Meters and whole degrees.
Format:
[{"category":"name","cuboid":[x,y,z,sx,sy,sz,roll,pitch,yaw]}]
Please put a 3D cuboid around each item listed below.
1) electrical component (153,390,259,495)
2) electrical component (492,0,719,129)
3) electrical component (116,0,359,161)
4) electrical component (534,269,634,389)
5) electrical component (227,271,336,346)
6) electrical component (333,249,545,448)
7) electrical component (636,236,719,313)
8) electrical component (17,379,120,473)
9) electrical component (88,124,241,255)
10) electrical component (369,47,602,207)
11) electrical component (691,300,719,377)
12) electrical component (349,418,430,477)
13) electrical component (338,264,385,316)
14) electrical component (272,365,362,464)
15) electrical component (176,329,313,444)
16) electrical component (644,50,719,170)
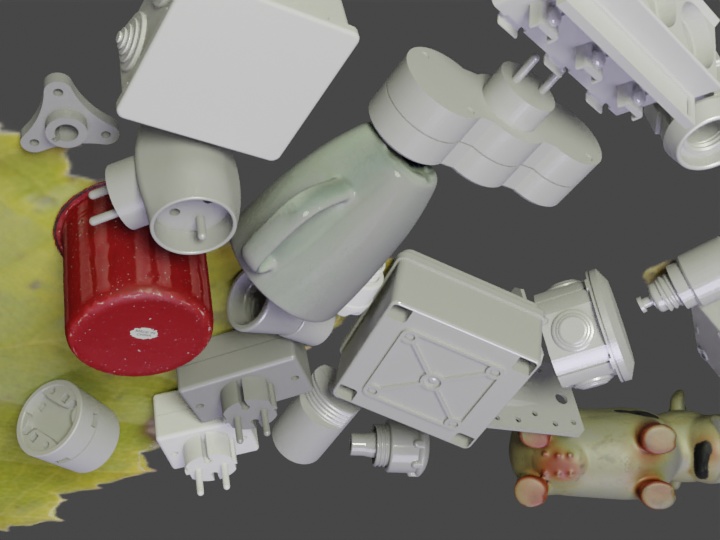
[{"category":"electrical component","cuboid":[-0.109,0.126,0.773,0.066,0.076,0.047,-13,142,-1]},{"category":"electrical component","cuboid":[0.123,-0.128,0.538,0.063,0.078,0.121,-16,148,40]},{"category":"electrical component","cuboid":[-0.062,-0.109,0.520,0.100,0.048,0.099,14,134,-30]},{"category":"electrical component","cuboid":[0.157,0.043,0.749,0.051,0.080,0.080,-19,142,14]},{"category":"electrical component","cuboid":[-0.048,0.026,0.698,0.065,0.044,0.044,22,130,-42]},{"category":"electrical component","cuboid":[0.052,0.055,0.724,0.109,0.056,0.108,23,132,-9]},{"category":"electrical component","cuboid":[0.233,0.008,0.758,0.078,0.040,0.040,-28,139,18]},{"category":"electrical component","cuboid":[-0.201,0.110,0.746,0.055,0.055,0.047,-25,144,15]},{"category":"electrical component","cuboid":[-0.106,-0.045,0.564,0.079,0.077,0.043,-19,142,8]},{"category":"electrical component","cuboid":[0.081,-0.087,0.586,0.138,0.052,0.073,15,133,-32]},{"category":"electrical component","cuboid":[0.288,0.056,0.788,0.048,0.099,0.099,-30,140,0]},{"category":"electrical component","cuboid":[0.023,0.140,0.857,0.062,0.048,0.048,3,139,-9]},{"category":"electrical component","cuboid":[0.000,0.000,0.685,0.035,0.035,0.061,9,134,-26]},{"category":"electrical component","cuboid":[-0.029,0.104,0.798,0.043,0.043,0.081,11,136,-27]},{"category":"electrical component","cuboid":[-0.077,0.083,0.731,0.083,0.075,0.047,-17,142,4]},{"category":"electrical component","cuboid":[0.190,-0.090,0.612,0.048,0.055,0.066,-13,142,-1]}]
